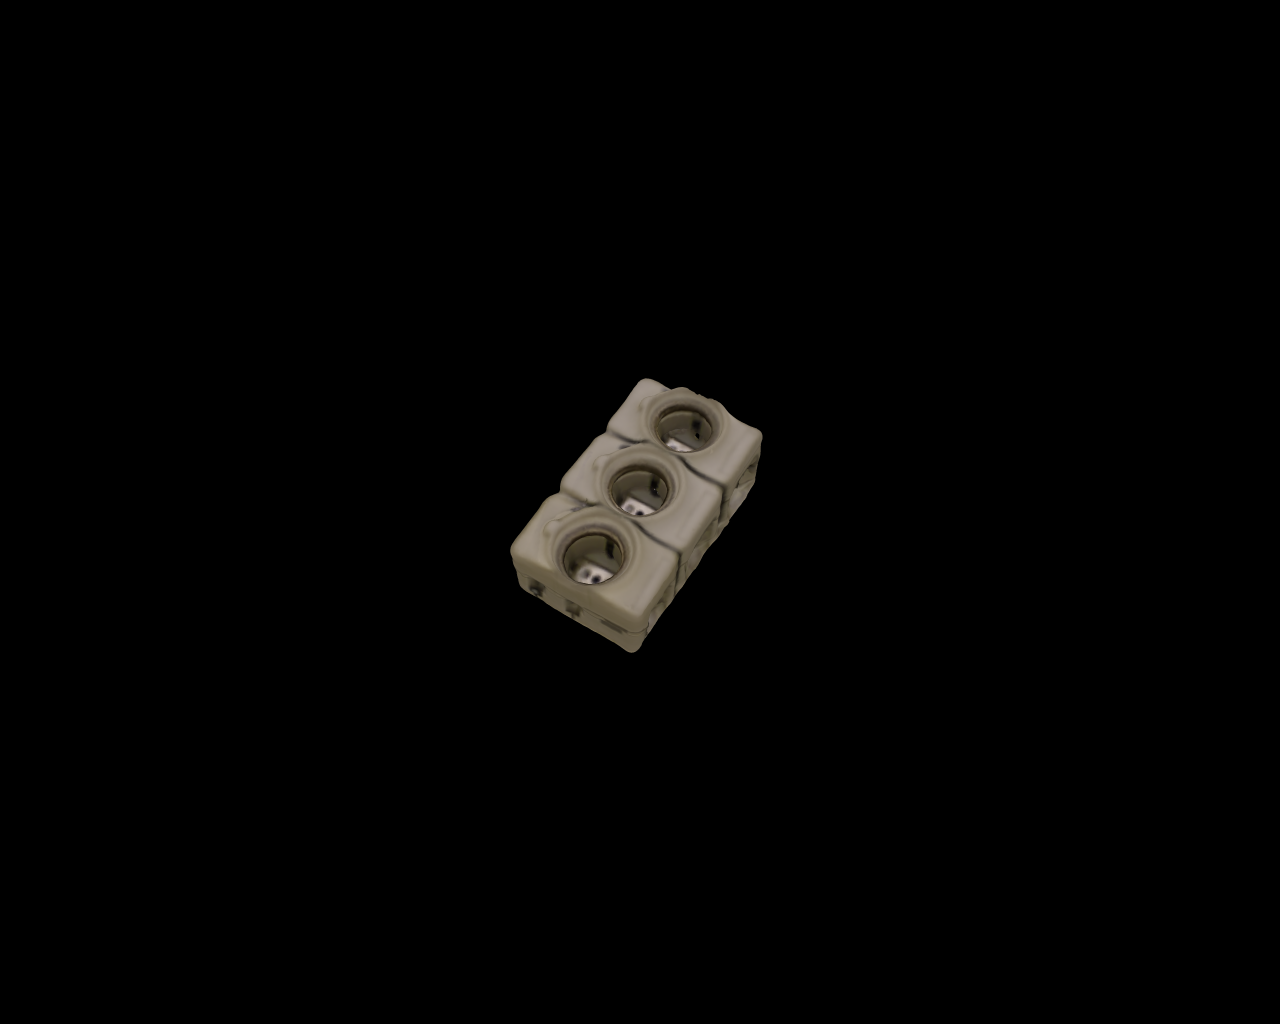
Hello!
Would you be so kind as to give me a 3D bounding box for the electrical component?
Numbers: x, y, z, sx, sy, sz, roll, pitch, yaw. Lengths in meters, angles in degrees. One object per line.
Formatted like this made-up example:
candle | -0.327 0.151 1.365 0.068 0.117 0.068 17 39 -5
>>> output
electrical component | 0.001 -0.003 0.650 0.089 0.150 0.061 28 -28 16
